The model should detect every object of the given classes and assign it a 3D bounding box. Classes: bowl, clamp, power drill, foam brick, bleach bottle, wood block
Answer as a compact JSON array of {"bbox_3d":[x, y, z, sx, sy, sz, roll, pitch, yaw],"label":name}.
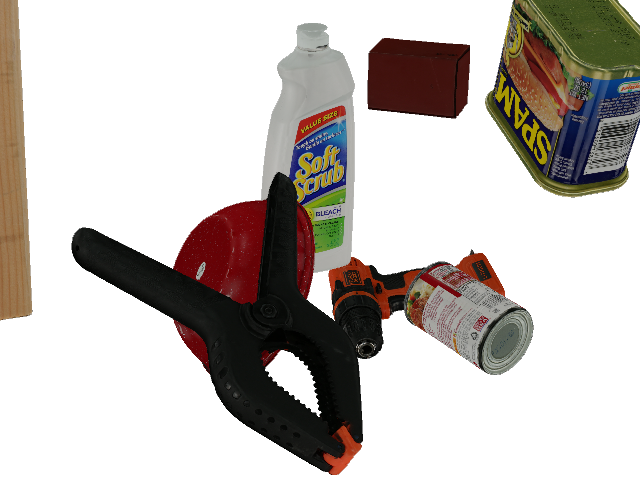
[{"bbox_3d":[-0.075,0.031,0.858,0.055,0.162,0.162,23,-13,-33],"label":"bowl"},{"bbox_3d":[-0.048,0.051,0.654,0.164,0.210,0.036,-12,-31,-30],"label":"clamp"},{"bbox_3d":[0.106,0.068,1.187,0.187,0.057,0.184,-3,28,-5],"label":"power drill"},{"bbox_3d":[0.083,-0.137,0.900,0.078,0.051,0.053,9,26,18],"label":"foam brick"},{"bbox_3d":[-0.016,-0.090,1.069,0.102,0.251,0.068,-9,29,-17],"label":"bleach bottle"},{"bbox_3d":[-0.221,-0.061,0.603,0.090,0.206,0.090,-8,26,-26],"label":"wood block"}]

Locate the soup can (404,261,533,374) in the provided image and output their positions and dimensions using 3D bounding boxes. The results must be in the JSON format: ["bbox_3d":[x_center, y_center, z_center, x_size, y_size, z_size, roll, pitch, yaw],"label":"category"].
[{"bbox_3d":[0.135,0.070,0.974,0.068,0.068,0.102,0,23,-40],"label":"soup can"}]

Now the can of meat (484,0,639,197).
[{"bbox_3d":[0.139,-0.089,0.596,0.057,0.084,0.102,-10,46,-15],"label":"can of meat"}]
